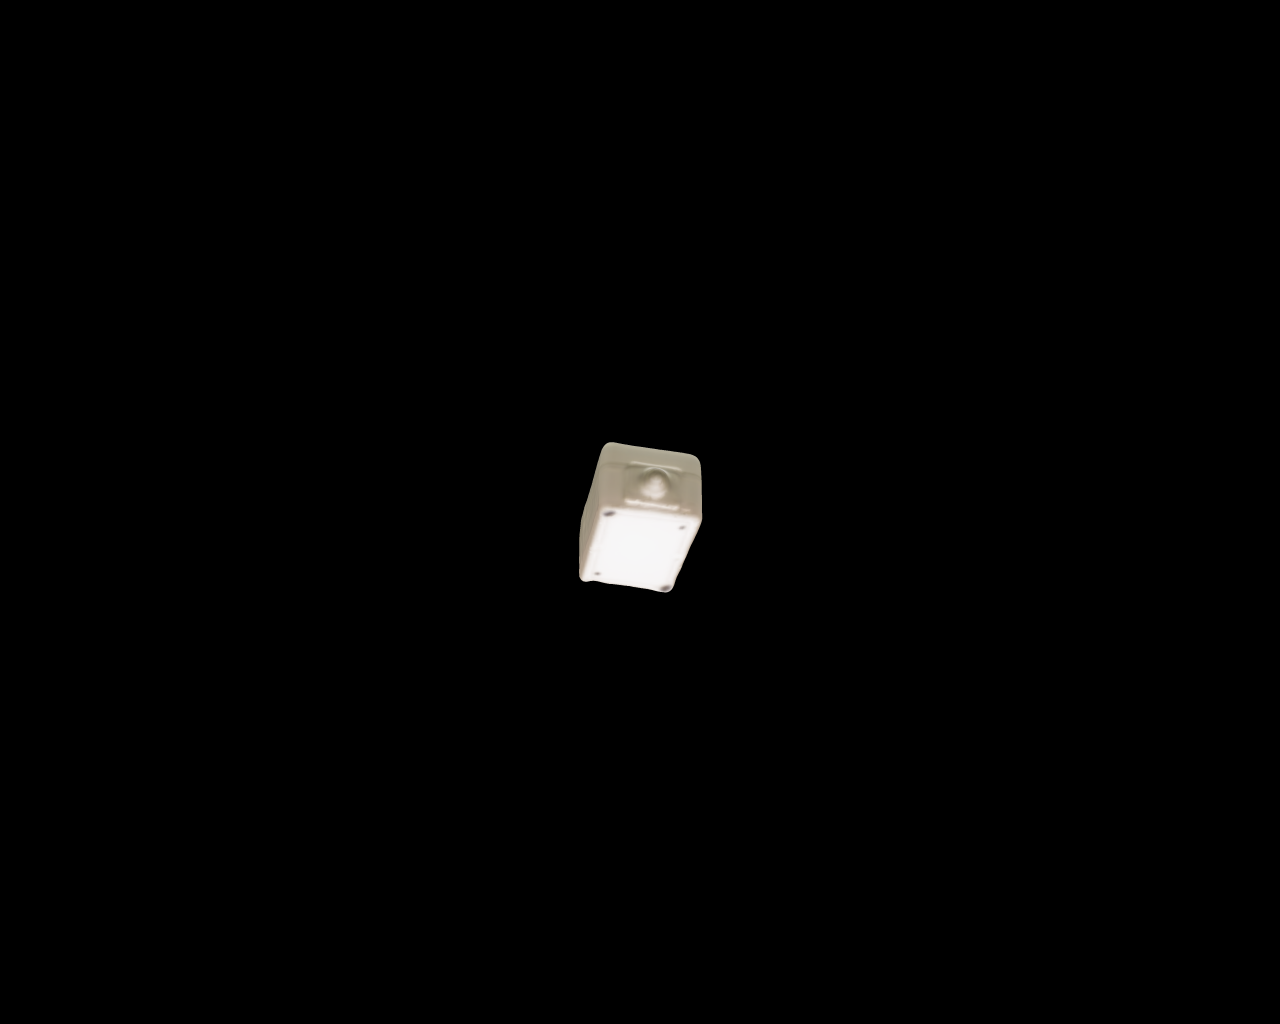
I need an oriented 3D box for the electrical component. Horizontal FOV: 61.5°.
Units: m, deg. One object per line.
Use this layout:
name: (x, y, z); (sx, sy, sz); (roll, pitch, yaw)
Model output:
electrical component: (0.001, -0.003, 0.650); (0.062, 0.061, 0.096); (8, -39, -10)
